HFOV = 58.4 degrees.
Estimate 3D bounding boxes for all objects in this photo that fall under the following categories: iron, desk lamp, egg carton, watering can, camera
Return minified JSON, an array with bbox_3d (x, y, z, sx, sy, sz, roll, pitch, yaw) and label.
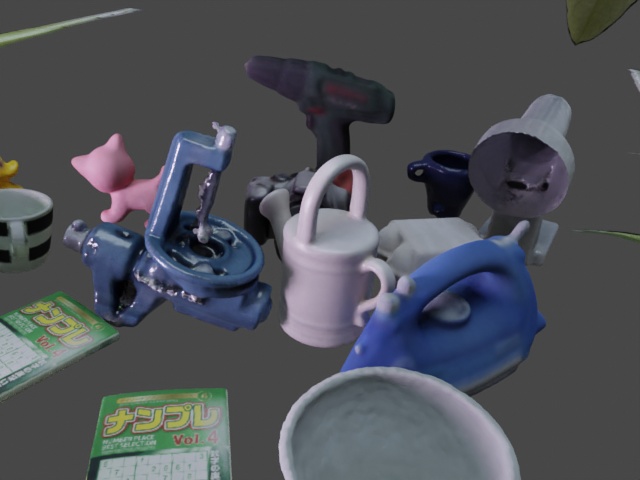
[{"bbox_3d":[0.114,0.068,0.547,0.259,0.141,0.118,-17,36,-35],"label":"iron"},{"bbox_3d":[0.270,-0.075,0.758,0.117,0.214,0.204,19,32,23],"label":"desk lamp"},{"bbox_3d":[0.143,0.021,0.711,0.150,0.069,0.107,-4,30,-16],"label":"egg carton"},{"bbox_3d":[0.004,0.003,0.592,0.172,0.194,0.101,15,31,17],"label":"watering can"},{"bbox_3d":[-0.033,-0.031,0.742,0.143,0.101,0.137,7,29,3],"label":"camera"}]

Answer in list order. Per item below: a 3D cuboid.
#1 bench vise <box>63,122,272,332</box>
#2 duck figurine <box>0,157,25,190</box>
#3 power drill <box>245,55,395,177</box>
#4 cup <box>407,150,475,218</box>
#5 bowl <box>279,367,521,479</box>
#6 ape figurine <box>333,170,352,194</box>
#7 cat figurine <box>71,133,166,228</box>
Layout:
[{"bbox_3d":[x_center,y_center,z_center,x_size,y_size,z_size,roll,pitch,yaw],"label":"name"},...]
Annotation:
[{"bbox_3d":[-0.148,-0.007,0.557,0.208,0.220,0.121,-2,30,-13],"label":"bench vise"},{"bbox_3d":[-0.448,-0.075,0.765,0.077,0.086,0.105,29,37,35],"label":"duck figurine"},{"bbox_3d":[-0.003,-0.174,0.892,0.230,0.208,0.075,1,29,-7],"label":"power drill"},{"bbox_3d":[0.184,-0.079,0.871,0.118,0.095,0.091,-3,30,-15],"label":"cup"},{"bbox_3d":[0.053,0.174,0.417,0.167,0.075,0.167,4,29,-2],"label":"bowl"},{"bbox_3d":[0.025,-0.080,0.849,0.076,0.092,0.077,1,29,-9],"label":"ape figurine"},{"bbox_3d":[-0.262,-0.083,0.779,0.127,0.118,0.067,7,29,3],"label":"cat figurine"}]
